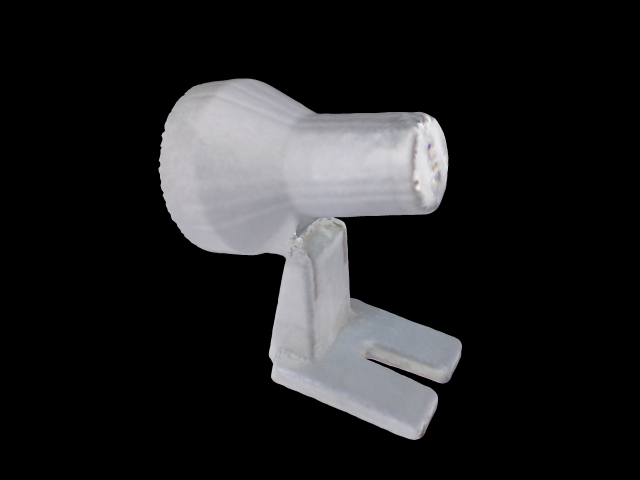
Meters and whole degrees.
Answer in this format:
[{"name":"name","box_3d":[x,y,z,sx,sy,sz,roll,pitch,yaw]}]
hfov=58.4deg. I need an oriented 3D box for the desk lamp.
[{"name":"desk lamp","box_3d":[0.004,0.001,0.400,0.202,0.214,0.118,17,40,22]}]
